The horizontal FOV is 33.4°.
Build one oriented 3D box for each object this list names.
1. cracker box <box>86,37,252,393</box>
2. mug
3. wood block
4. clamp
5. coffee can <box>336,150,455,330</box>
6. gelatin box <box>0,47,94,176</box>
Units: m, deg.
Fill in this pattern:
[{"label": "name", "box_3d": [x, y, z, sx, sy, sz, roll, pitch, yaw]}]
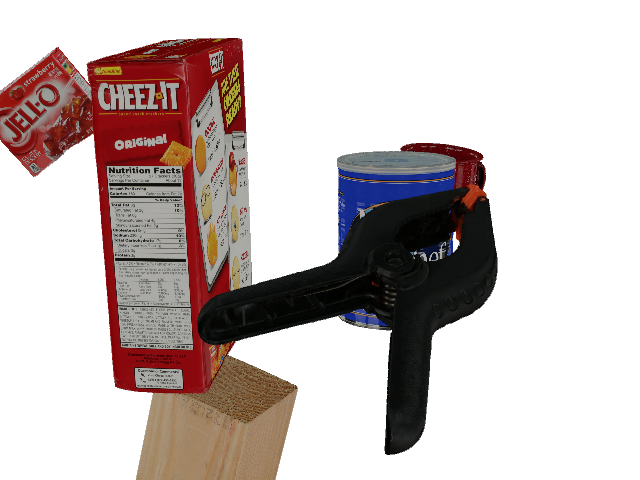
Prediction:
[{"label": "cracker box", "box_3d": [-0.097, -0.024, 0.729, 0.072, 0.214, 0.164, 0, 15, 8]}, {"label": "mug", "box_3d": [0.143, -0.063, 1.221, 0.117, 0.081, 0.093, -9, 22, -38]}, {"label": "wood block", "box_3d": [-0.098, 0.209, 0.896, 0.090, 0.206, 0.090, 21, 21, 20]}, {"label": "clamp", "box_3d": [0.040, 0.030, 0.517, 0.171, 0.039, 0.120, -33, 59, -31]}, {"label": "coffee can", "box_3d": [0.065, -0.003, 0.932, 0.103, 0.140, 0.103, 0, 12, 0]}, {"label": "gelatin box", "box_3d": [-0.234, -0.108, 0.906, 0.089, 0.073, 0.030, -33, 21, 16]}]
